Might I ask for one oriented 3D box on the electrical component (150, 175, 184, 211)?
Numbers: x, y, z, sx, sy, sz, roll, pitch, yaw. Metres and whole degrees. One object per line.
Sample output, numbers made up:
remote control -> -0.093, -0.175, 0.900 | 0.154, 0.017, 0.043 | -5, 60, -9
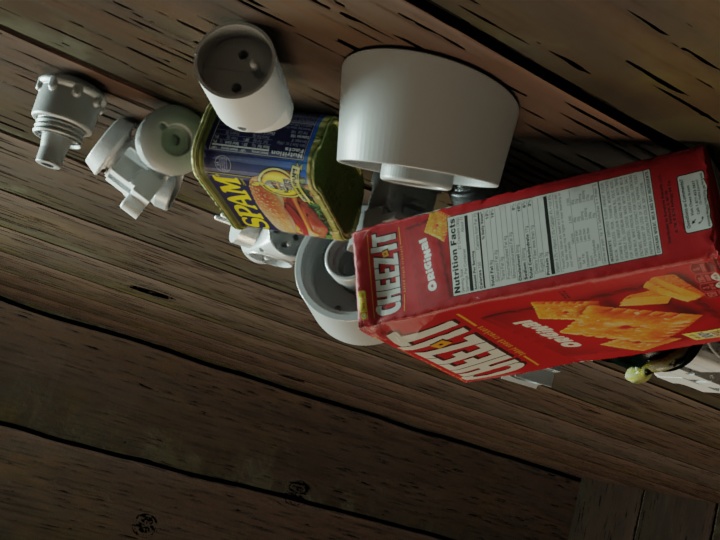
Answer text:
electrical component -> -0.172, -0.075, 0.883 | 0.046, 0.040, 0.040 | 22, 169, -4

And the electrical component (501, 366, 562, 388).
electrical component -> 0.186, 0.091, 1.156 | 0.042, 0.063, 0.081 | 18, 168, -9

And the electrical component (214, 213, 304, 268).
electrical component -> -0.090, -0.035, 0.955 | 0.079, 0.044, 0.077 | 20, 168, -22

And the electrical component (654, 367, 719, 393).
electrical component -> 0.297, 0.075, 0.960 | 0.089, 0.050, 0.056 | 21, 167, -25

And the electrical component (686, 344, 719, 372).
electrical component -> 0.247, 0.040, 0.813 | 0.047, 0.065, 0.077 | 19, 168, -19

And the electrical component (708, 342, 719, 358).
electrical component -> 0.276, 0.037, 0.756 | 0.055, 0.066, 0.048 | -17, -176, -26

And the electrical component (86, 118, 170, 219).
electrical component -> -0.170, -0.080, 0.804 | 0.055, 0.066, 0.048 | 38, 159, -11

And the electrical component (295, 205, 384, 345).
electrical component -> 0.000, 0.000, 0.858 | 0.108, 0.108, 0.060 | 11, 162, 21

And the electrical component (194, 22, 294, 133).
electrical component -> -0.062, -0.100, 0.597 | 0.043, 0.043, 0.081 | 14, 169, 7

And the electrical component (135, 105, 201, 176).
electrical component -> -0.136, -0.089, 0.753 | 0.048, 0.048, 0.062 | 20, 175, -25

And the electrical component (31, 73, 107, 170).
electrical component -> -0.204, -0.100, 0.737 | 0.048, 0.062, 0.048 | 15, 169, 3

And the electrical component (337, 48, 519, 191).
electrical component -> 0.035, -0.078, 0.586 | 0.099, 0.064, 0.099 | 9, -178, 0

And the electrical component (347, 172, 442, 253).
electrical component -> 0.026, -0.038, 0.731 | 0.042, 0.063, 0.081 | 19, 169, -24
